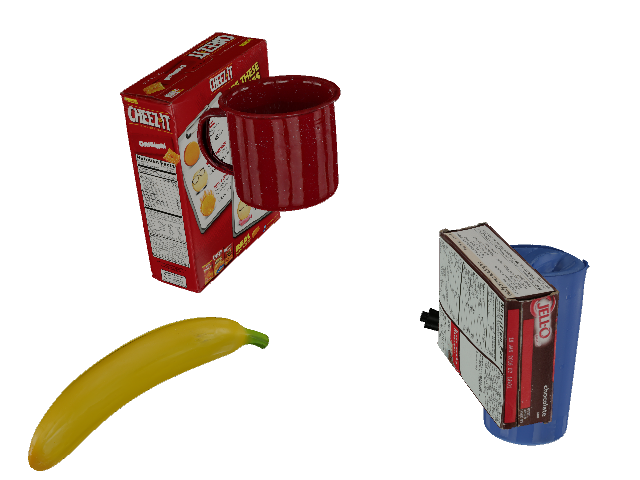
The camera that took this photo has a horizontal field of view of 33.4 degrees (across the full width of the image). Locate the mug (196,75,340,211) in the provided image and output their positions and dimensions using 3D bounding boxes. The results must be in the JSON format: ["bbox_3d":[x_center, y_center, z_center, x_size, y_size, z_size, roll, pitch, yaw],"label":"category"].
[{"bbox_3d":[-0.040,-0.075,0.824,0.117,0.081,0.093,3,28,15],"label":"mug"}]

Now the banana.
[{"bbox_3d":[-0.133,0.104,0.767,0.198,0.069,0.037,-27,38,-2],"label":"banana"}]

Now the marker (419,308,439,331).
[{"bbox_3d":[0.148,0.086,0.961,0.121,0.020,0.020,17,2,5],"label":"marker"}]

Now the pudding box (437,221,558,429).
[{"bbox_3d":[0.109,0.051,0.671,0.039,0.090,0.113,-8,24,-14],"label":"pudding box"}]

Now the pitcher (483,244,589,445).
[{"bbox_3d":[0.257,0.134,1.364,0.149,0.243,0.144,5,17,17],"label":"pitcher"}]

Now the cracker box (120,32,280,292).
[{"bbox_3d":[-0.116,-0.081,1.085,0.072,0.214,0.164,14,37,26],"label":"cracker box"}]
